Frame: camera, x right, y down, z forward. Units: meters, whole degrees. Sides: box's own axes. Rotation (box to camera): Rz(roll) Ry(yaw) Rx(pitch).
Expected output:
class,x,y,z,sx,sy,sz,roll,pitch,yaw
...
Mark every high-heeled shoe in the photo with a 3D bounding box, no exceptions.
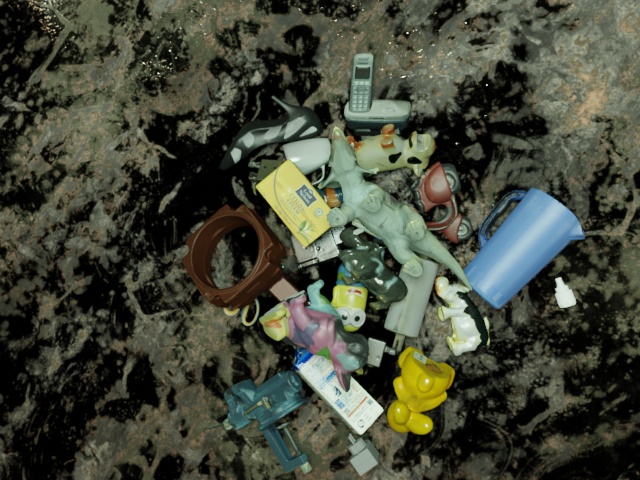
class,x,y,z,sx,sy,sz,roll,pitch,yaw
high-heeled shoe,-0.114,-0.225,1.262,0.145,0.086,0.248,37,113,-20

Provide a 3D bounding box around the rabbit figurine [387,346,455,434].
class,x,y,z,sx,sy,sz,roll,pitch,yaw
rabbit figurine,0.200,0.337,1.122,0.122,0.162,0.173,28,108,-1

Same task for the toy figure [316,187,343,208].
class,x,y,z,sx,sy,sz,roll,pitch,yaw
toy figure,0.007,-0.096,1.220,0.155,0.057,0.064,-5,51,9

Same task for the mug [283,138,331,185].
class,x,y,z,sx,sy,sz,roll,pitch,yaw
mug,-0.020,-0.182,1.223,0.107,0.081,0.109,-20,83,1

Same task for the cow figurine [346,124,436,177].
class,x,y,z,sx,sy,sz,roll,pitch,yaw
cow figurine,0.157,-0.185,1.179,0.195,0.127,0.085,-12,50,23

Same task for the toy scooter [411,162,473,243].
class,x,y,z,sx,sy,sz,roll,pitch,yaw
toy scooter,0.246,-0.071,1.164,0.135,0.075,0.183,-16,103,10

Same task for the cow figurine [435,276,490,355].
class,x,y,z,sx,sy,sz,roll,pitch,yaw
cow figurine,0.304,0.153,1.146,0.098,0.068,0.167,-14,87,3

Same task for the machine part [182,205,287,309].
class,x,y,z,sx,sy,sz,roll,pitch,yaw
machine part,-0.194,0.036,1.205,0.201,0.087,0.202,-41,62,5

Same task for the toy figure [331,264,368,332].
class,x,y,z,sx,sy,sz,roll,pitch,yaw
toy figure,0.072,0.112,1.184,0.082,0.089,0.180,3,78,17

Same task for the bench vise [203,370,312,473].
class,x,y,z,sx,sy,sz,roll,pitch,yaw
bench vise,-0.106,0.406,1.174,0.224,0.128,0.240,-34,77,8

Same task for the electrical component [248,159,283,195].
class,x,y,z,sx,sy,sz,roll,pitch,yaw
electrical component,-0.120,-0.146,1.256,0.102,0.045,0.078,1,57,7

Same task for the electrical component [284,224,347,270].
class,x,y,z,sx,sy,sz,roll,pitch,yaw
electrical component,-0.003,-0.004,1.217,0.134,0.058,0.115,-21,84,8

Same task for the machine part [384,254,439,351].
class,x,y,z,sx,sy,sz,roll,pitch,yaw
machine part,0.198,0.120,1.163,0.079,0.079,0.243,16,88,10

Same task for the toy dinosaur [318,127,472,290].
class,x,y,z,sx,sy,sz,roll,pitch,yaw
toy dinosaur,0.140,-0.048,1.101,0.404,0.192,0.131,40,117,-11

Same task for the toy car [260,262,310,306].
class,x,y,z,sx,sy,sz,roll,pitch,yaw
toy car,-0.060,0.136,1.216,0.202,0.053,0.089,42,86,10

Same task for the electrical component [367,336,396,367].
class,x,y,z,sx,sy,sz,roll,pitch,yaw
electrical component,0.120,0.250,1.193,0.094,0.021,0.063,15,88,10

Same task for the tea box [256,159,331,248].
class,x,y,z,sx,sy,sz,roll,pitch,yaw
tea box,-0.046,-0.078,1.155,0.098,0.068,0.169,-41,88,5

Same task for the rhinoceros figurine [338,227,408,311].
class,x,y,z,sx,sy,sz,roll,pitch,yaw
rhinoceros figurine,0.104,0.055,1.118,0.112,0.073,0.190,-36,77,-21

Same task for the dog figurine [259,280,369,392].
class,x,y,z,sx,sy,sz,roll,pitch,yaw
dog figurine,-0.002,0.209,1.108,0.191,0.108,0.219,-33,88,33

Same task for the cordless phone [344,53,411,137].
class,x,y,z,sx,sy,sz,roll,pitch,yaw
cordless phone,0.133,-0.330,1.208,0.147,0.088,0.184,3,82,10
